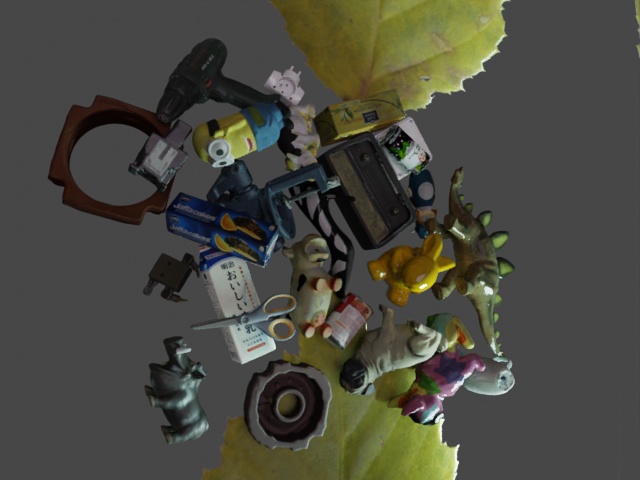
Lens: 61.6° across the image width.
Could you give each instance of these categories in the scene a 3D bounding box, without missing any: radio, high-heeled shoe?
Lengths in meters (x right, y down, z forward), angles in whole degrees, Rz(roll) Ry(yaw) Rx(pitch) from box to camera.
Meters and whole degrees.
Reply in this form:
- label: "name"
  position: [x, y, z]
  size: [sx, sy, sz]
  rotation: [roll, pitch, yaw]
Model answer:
- label: "radio"
  position: [0.101, -0.104, 1.147]
  size: [0.131, 0.073, 0.229]
  rotation: [-32, 97, -21]
- label: "high-heeled shoe"
  position: [-0.002, -0.003, 1.111]
  size: [0.145, 0.086, 0.248]
  rotation: [7, 102, 14]

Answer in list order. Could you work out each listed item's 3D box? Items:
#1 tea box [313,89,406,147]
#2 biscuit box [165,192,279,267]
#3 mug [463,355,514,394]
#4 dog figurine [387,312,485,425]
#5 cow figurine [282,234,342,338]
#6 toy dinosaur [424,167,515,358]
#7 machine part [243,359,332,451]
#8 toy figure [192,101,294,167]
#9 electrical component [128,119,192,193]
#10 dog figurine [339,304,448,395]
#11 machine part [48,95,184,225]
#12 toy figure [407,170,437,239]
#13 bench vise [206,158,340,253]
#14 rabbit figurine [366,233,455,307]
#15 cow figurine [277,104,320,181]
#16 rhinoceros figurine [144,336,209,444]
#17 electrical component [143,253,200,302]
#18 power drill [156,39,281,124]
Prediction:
- label: "tea box"
  position: [0.083, -0.259, 1.143]
  size: [0.170, 0.098, 0.068]
  rotation: [-21, 92, -20]
- label: "biscuit box"
  position: [-0.181, -0.021, 0.988]
  size: [0.203, 0.059, 0.063]
  rotation: [19, 45, 6]
- label: "mug"
  position: [0.388, 0.300, 1.201]
  size: [0.109, 0.107, 0.080]
  rotation: [-27, 96, -19]
- label: "dog figurine"
  position: [0.231, 0.281, 1.145]
  size: [0.219, 0.108, 0.191]
  rotation: [-32, 97, -18]
- label: "cow figurine"
  position: [-0.024, 0.083, 1.063]
  size: [0.085, 0.127, 0.194]
  rotation: [2, 101, -43]
- label: "toy dinosaur"
  position: [0.349, 0.068, 1.202]
  size: [0.198, 0.105, 0.470]
  rotation: [-17, 103, -33]
- label: "machine part"
  position: [-0.065, 0.320, 1.051]
  size: [0.179, 0.056, 0.179]
  rotation: [2, 85, -20]
- label: "toy figure"
  position: [-0.138, -0.192, 0.960]
  size: [0.180, 0.089, 0.082]
  rotation: [-31, 126, -17]
- label: "electrical component"
  position: [-0.270, -0.151, 0.930]
  size: [0.075, 0.048, 0.119]
  rotation: [31, 74, -16]
- label: "dog figurine"
  position: [0.147, 0.245, 1.089]
  size: [0.173, 0.121, 0.190]
  rotation: [23, 86, 23]
- label: "machine part"
  position: [-0.362, -0.138, 0.965]
  size: [0.201, 0.087, 0.201]
  rotation: [16, 79, -18]
- label: "toy figure"
  position: [0.231, -0.079, 1.207]
  size: [0.064, 0.058, 0.154]
  rotation: [-6, 88, 17]
- label: "bench vise"
  position: [-0.084, -0.092, 1.025]
  size: [0.241, 0.129, 0.223]
  rotation: [-20, 101, 14]
- label: "rabbit figurine"
  position: [0.197, 0.066, 1.105]
  size: [0.162, 0.173, 0.122]
  rotation: [-29, 94, -5]
- label: "cow figurine"
  position: [-0.050, -0.194, 1.080]
  size: [0.098, 0.068, 0.167]
  rotation: [-2, 63, -11]
- label: "rhinoceros figurine"
  position: [-0.256, 0.271, 0.972]
  size: [0.112, 0.073, 0.190]
  rotation: [-15, 91, -21]
- label: "electrical component"
  position: [-0.273, 0.069, 1.003]
  size: [0.078, 0.045, 0.102]
  rotation: [19, 74, 10]
- label: "power drill"
  position: [-0.186, -0.266, 1.027]
  size: [0.207, 0.086, 0.232]
  rotation: [22, 55, -18]
